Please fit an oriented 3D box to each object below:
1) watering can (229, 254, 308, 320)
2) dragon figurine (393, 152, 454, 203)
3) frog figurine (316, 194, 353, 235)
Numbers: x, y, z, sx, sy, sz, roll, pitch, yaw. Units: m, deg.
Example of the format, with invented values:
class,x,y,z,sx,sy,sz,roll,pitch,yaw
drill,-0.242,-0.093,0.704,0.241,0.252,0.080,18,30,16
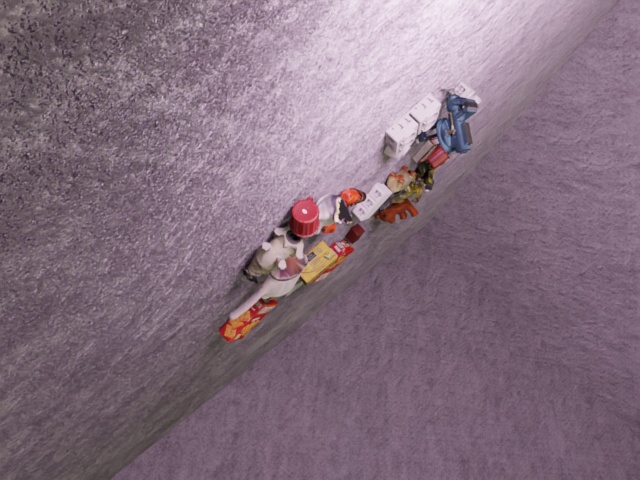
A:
class,x,y,z,sx,sy,sz,roll,pitch,yaw
watering can,-0.166,0.152,1.824,0.353,0.105,0.219,-34,164,-36
dragon figurine,0.485,-0.305,2.423,0.407,0.122,0.245,-44,-175,13
frog figurine,0.005,-0.083,1.648,0.159,0.121,0.139,-9,-165,29
